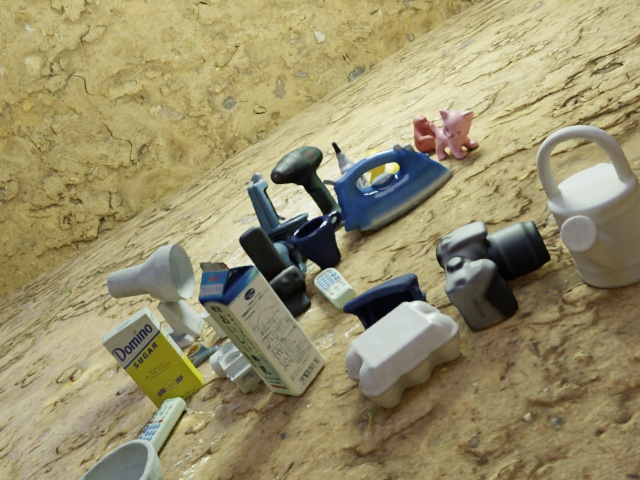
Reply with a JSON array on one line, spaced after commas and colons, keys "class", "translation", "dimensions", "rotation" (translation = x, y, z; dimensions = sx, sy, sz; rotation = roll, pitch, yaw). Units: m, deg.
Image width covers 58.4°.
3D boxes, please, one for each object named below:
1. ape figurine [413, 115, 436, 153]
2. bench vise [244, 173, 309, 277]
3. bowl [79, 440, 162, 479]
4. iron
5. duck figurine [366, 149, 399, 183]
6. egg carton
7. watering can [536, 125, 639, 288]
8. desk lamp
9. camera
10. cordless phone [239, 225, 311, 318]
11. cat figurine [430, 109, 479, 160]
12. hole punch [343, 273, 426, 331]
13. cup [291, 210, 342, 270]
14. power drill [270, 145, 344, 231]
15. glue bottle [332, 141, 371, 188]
[{"class": "ape figurine", "translation": [0.258, -0.265, 1.406], "dimensions": [0.076, 0.092, 0.078], "rotation": [-9, 32, 48]}, {"class": "bench vise", "translation": [-0.088, -0.029, 1.209], "dimensions": [0.121, 0.220, 0.207], "rotation": [-29, 21, 12]}, {"class": "bowl", "translation": [-0.283, 0.372, 0.808], "dimensions": [0.167, 0.075, 0.167], "rotation": [-29, 21, 13]}, {"class": "iron", "translation": [0.138, -0.128, 1.207], "dimensions": [0.258, 0.142, 0.118], "rotation": [-32, 21, 5]}, {"class": "duck figurine", "translation": [0.148, -0.182, 1.393], "dimensions": [0.105, 0.086, 0.077], "rotation": [-40, 21, -17]}, {"class": "egg carton", "translation": [0.106, 0.145, 0.745], "dimensions": [0.150, 0.069, 0.107], "rotation": [-37, 21, -8]}, {"class": "watering can", "translation": [0.321, -0.043, 0.666], "dimensions": [0.100, 0.194, 0.173], "rotation": [-25, 22, 21]}, {"class": "desk lamp", "translation": [-0.341, 0.131, 1.235], "dimensions": [0.203, 0.214, 0.118], "rotation": [-28, 21, 16]}, {"class": "camera", "translation": [0.234, 0.027, 0.774], "dimensions": [0.136, 0.101, 0.143], "rotation": [-26, 22, 20]}, {"class": "cordless phone", "translation": [-0.116, 0.075, 1.067], "dimensions": [0.148, 0.185, 0.094], "rotation": [-40, 22, -17]}, {"class": "cat figurine", "translation": [0.292, -0.244, 1.271], "dimensions": [0.067, 0.118, 0.127], "rotation": [-41, 22, -18]}, {"class": "hole punch", "translation": [0.096, 0.090, 0.852], "dimensions": [0.108, 0.091, 0.101], "rotation": [-25, 22, 21]}, {"class": "cup", "translation": [0.011, 0.004, 1.166], "dimensions": [0.118, 0.095, 0.091], "rotation": [-39, 21, -13]}, {"class": "power drill", "translation": [-0.020, -0.119, 1.324], "dimensions": [0.075, 0.209, 0.230], "rotation": [-23, 23, 25]}, {"class": "glue bottle", "translation": [0.073, -0.150, 1.308], "dimensions": [0.037, 0.173, 0.078], "rotation": [-26, 22, 20]}]
